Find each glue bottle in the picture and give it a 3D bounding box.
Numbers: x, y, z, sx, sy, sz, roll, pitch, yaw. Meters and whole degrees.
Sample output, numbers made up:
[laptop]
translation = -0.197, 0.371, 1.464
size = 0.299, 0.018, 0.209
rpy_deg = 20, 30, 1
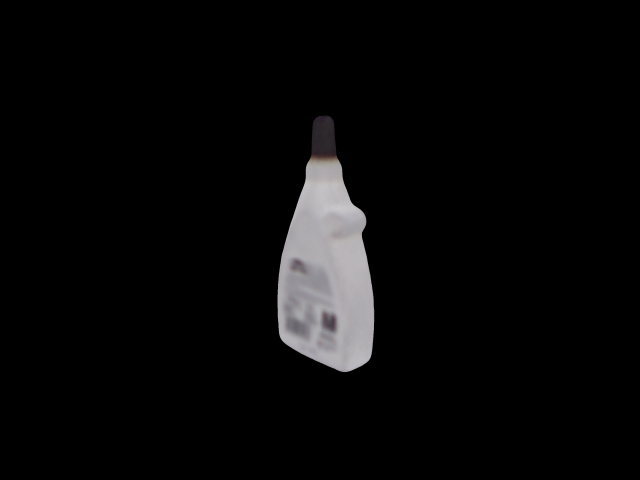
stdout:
[glue bottle]
translation = 0.004, 0.001, 0.400
size = 0.077, 0.173, 0.037
rpy_deg = 18, 26, 41
